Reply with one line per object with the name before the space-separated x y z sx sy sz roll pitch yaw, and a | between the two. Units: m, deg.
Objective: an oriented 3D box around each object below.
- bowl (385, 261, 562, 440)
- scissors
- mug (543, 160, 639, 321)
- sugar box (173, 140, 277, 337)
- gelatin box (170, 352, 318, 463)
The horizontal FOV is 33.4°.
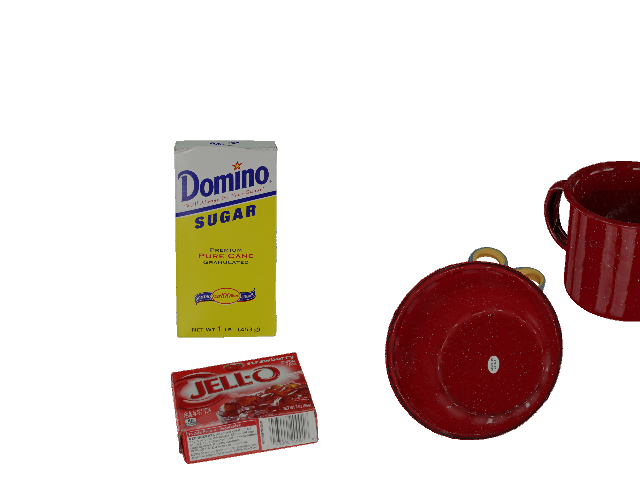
bowl | 0.140 0.101 0.919 0.162 0.162 0.055 0 6 -7
scissors | 0.154 0.049 1.150 0.201 0.016 0.096 -10 40 -29
mug | 0.203 -0.002 0.741 0.093 0.081 0.117 -27 39 -34
sugar box | -0.086 -0.001 0.969 0.093 0.176 0.048 -1 15 -5
gelatin box | -0.052 0.109 0.703 0.089 0.030 0.073 -8 25 -8
